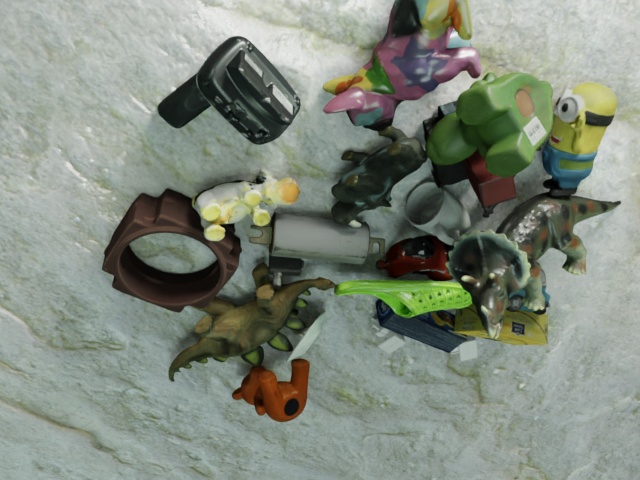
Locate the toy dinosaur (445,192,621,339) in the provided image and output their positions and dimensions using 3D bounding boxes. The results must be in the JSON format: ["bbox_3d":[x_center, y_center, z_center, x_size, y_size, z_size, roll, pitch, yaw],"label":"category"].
[{"bbox_3d":[0.364,-0.004,0.911,0.405,0.131,0.192,-43,130,-15],"label":"toy dinosaur"}]

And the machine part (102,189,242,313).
[{"bbox_3d":[-0.255,0.026,0.934,0.201,0.087,0.201,27,121,-26],"label":"machine part"}]

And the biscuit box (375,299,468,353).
[{"bbox_3d":[0.213,0.170,1.128,0.202,0.059,0.063,25,126,-25],"label":"biscuit box"}]

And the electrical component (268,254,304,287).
[{"bbox_3d":[-0.060,0.042,0.965,0.063,0.094,0.021,4,150,-7],"label":"electrical component"}]

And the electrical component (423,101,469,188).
[{"bbox_3d":[0.226,-0.158,0.848,0.115,0.058,0.134,-17,131,6],"label":"electrical component"}]

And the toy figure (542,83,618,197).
[{"bbox_3d":[0.406,-0.159,0.853,0.089,0.082,0.179,-17,126,-18],"label":"toy figure"}]

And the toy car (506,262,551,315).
[{"bbox_3d":[0.385,0.080,1.045,0.161,0.109,0.102,11,106,-25],"label":"toy car"}]

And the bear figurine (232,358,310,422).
[{"bbox_3d":[-0.110,0.306,1.153,0.120,0.196,0.131,-13,105,-31],"label":"bear figurine"}]

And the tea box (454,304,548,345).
[{"bbox_3d":[0.375,0.172,1.111,0.169,0.068,0.098,14,164,-21],"label":"tea box"}]

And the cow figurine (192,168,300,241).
[{"bbox_3d":[-0.121,-0.068,0.875,0.167,0.098,0.068,-20,127,-14],"label":"cow figurine"}]

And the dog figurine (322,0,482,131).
[{"bbox_3d":[0.096,-0.247,0.725,0.219,0.108,0.191,-18,131,13],"label":"dog figurine"}]

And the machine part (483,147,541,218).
[{"bbox_3d":[0.312,-0.105,0.899,0.039,0.084,0.138,32,116,7],"label":"machine part"}]

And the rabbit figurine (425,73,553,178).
[{"bbox_3d":[0.216,-0.164,0.733,0.121,0.159,0.170,48,151,-16],"label":"rabbit figurine"}]

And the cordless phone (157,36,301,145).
[{"bbox_3d":[-0.136,-0.188,0.780,0.184,0.089,0.146,-25,130,29],"label":"cordless phone"}]

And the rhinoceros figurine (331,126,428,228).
[{"bbox_3d":[0.087,-0.100,0.878,0.190,0.073,0.112,-41,134,24],"label":"rhinoceros figurine"}]

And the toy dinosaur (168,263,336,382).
[{"bbox_3d":[-0.163,0.178,1.067,0.472,0.105,0.198,-25,133,22],"label":"toy dinosaur"}]

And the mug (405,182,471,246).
[{"bbox_3d":[0.216,-0.037,0.924,0.107,0.110,0.081,21,126,-38],"label":"mug"}]

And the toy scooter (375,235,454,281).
[{"bbox_3d":[0.184,0.039,0.993,0.183,0.075,0.135,15,153,-42],"label":"toy scooter"}]

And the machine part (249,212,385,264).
[{"bbox_3d":[-0.002,-0.003,0.944,0.243,0.079,0.079,5,130,-10],"label":"machine part"}]
